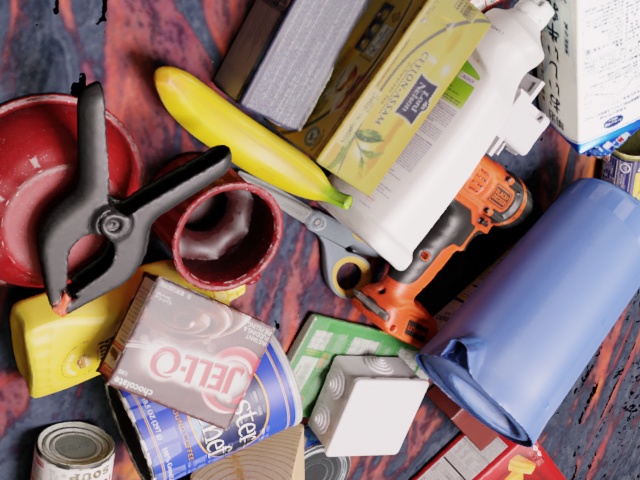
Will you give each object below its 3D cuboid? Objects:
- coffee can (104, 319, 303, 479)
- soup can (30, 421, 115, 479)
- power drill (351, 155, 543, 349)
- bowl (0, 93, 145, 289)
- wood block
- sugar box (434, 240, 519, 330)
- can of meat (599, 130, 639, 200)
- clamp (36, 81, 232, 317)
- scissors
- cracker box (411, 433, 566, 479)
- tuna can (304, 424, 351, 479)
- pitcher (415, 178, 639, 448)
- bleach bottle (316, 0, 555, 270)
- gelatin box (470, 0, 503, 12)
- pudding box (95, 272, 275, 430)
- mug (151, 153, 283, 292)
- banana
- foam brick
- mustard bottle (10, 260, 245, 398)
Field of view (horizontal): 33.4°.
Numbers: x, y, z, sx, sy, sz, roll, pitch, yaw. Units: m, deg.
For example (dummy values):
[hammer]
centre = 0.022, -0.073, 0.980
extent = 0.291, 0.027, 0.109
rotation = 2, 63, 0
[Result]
[coffee can]
centre = -0.100, 0.139, 0.915
extent = 0.140, 0.103, 0.103
rotation = -22, 126, -20
[soup can]
centre = -0.213, 0.215, 0.911
extent = 0.068, 0.069, 0.102
rotation = -3, 116, -31
[power drill]
centre = 0.124, 0.012, 1.005
extent = 0.184, 0.057, 0.188
rotation = 28, 97, -51
[bowl]
centre = -0.197, -0.024, 0.791
extent = 0.161, 0.055, 0.162
rotation = -15, 123, -25
[wood block]
centre = -0.064, 0.278, 1.008
extent = 0.090, 0.090, 0.206
rotation = 4, 121, 8
[sugar box]
centre = 0.198, 0.066, 1.085
extent = 0.176, 0.048, 0.093
rotation = -43, 121, -14
[can of meat]
centre = 0.336, -0.072, 1.101
extent = 0.102, 0.057, 0.084
rotation = -19, 127, -22
[clamp]
centre = -0.155, -0.027, 0.754
extent = 0.120, 0.039, 0.171
rotation = 36, 96, -27
[scissors]
centre = -0.006, 0.001, 0.952
extent = 0.201, 0.016, 0.096
rotation = 11, 108, -36
[cracker box]
centre = 0.174, 0.309, 1.208
extent = 0.213, 0.072, 0.164
rotation = -42, 130, -4
[tuna can]
centre = -0.013, 0.229, 1.068
extent = 0.086, 0.034, 0.086
rotation = -16, 124, -25
[pitcher]
centre = 0.215, 0.067, 1.003
extent = 0.145, 0.149, 0.242
rotation = 42, 78, -4
[bleach bottle]
centre = 0.110, -0.101, 0.896
extent = 0.251, 0.103, 0.068
rotation = -49, 142, 1
[gelatin box]
centre = 0.126, -0.234, 0.891
extent = 0.073, 0.030, 0.089
rotation = -31, 131, -14
[pudding box]
centre = -0.103, 0.086, 0.825
extent = 0.113, 0.039, 0.090
rotation = 27, 86, -27
[mug]
centre = -0.083, -0.011, 0.853
extent = 0.093, 0.082, 0.117
rotation = -40, 129, -7
[banana]
centre = -0.059, -0.082, 0.839
extent = 0.197, 0.070, 0.037
rotation = 31, 73, -32
[foam brick]
centre = 0.159, 0.177, 1.136
extent = 0.051, 0.053, 0.078
rotation = -45, 129, -3
[mustard bottle]
centre = -0.150, 0.062, 0.866
extent = 0.191, 0.058, 0.096
rotation = -18, 143, -25
